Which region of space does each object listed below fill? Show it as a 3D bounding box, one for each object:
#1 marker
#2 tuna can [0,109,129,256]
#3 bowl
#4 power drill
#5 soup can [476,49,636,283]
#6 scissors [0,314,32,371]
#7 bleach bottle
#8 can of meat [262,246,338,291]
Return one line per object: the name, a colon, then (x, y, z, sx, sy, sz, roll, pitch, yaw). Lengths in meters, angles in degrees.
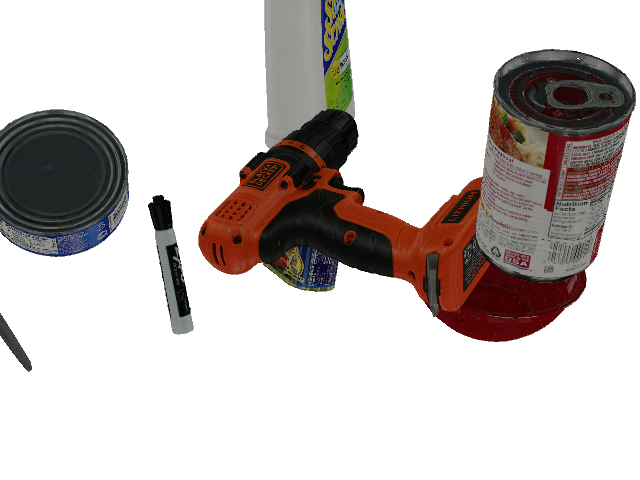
marker: (-0.128, 0.021, 0.913, 0.020, 0.121, 0.020, -8, 14, 2)
tuna can: (-0.158, -0.034, 0.641, 0.086, 0.086, 0.034, 0, -28, -8)
bowl: (0.153, 0.042, 0.959, 0.162, 0.055, 0.162, 3, 32, -2)
power drill: (0.034, -0.026, 0.744, 0.188, 0.057, 0.184, 13, 43, 28)
soup can: (0.118, -0.036, 0.547, 0.068, 0.102, 0.068, 0, 43, 0)
scissors: (-0.344, 0.033, 1.077, 0.016, 0.201, 0.096, -26, 26, 22)
bleach bottle: (-0.015, -0.206, 0.922, 0.068, 0.251, 0.102, 8, 33, 20)
can of meat: (-0.019, -0.001, 1.137, 0.057, 0.084, 0.102, -2, 21, -30)
